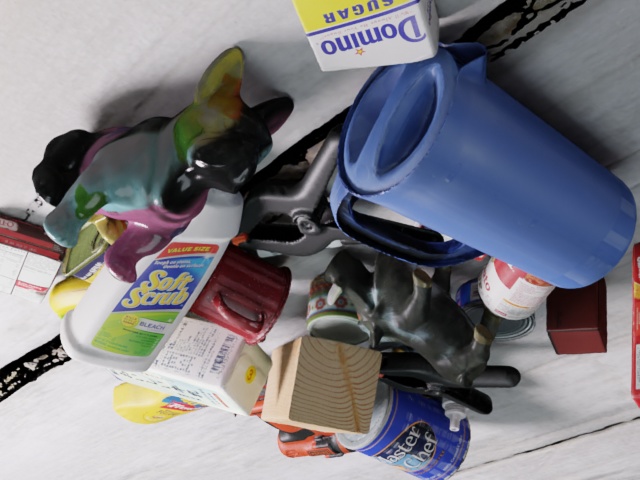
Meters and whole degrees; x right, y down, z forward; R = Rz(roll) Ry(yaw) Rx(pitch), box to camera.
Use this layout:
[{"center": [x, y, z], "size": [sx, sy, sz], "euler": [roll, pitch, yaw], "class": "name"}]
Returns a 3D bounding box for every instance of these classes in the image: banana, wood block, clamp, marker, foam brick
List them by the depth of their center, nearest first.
[{"center": [0.003, -0.021, 1.007], "size": [0.210, 0.036, 0.164], "euler": [-21, 125, 42], "class": "clamp"}, {"center": [0.256, 0.068, 1.064], "size": [0.053, 0.078, 0.051], "euler": [-5, 146, 23], "class": "foam brick"}, {"center": [-0.007, 0.001, 1.075], "size": [0.121, 0.020, 0.020], "euler": [-8, 144, 24], "class": "marker"}, {"center": [-0.003, 0.167, 1.204], "size": [0.090, 0.091, 0.206], "euler": [12, 168, -9], "class": "wood block"}, {"center": [-0.239, 0.058, 1.208], "size": [0.198, 0.037, 0.069], "euler": [-9, 162, 28], "class": "banana"}, {"center": [0.144, 0.158, 1.235], "size": [0.171, 0.039, 0.120], "euler": [15, 146, -12], "class": "clamp"}]

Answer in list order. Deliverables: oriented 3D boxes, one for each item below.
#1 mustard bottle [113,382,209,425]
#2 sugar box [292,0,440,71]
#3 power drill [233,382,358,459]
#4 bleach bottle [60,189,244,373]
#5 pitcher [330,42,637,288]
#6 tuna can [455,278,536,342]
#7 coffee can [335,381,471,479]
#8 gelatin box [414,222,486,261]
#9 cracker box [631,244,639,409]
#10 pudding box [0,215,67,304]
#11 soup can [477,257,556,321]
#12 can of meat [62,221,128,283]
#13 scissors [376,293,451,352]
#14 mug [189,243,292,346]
[{"center": [-0.172, 0.192, 1.373], "size": [0.192, 0.058, 0.096], "euler": [-21, 151, 37], "class": "mustard bottle"}, {"center": [0.021, -0.192, 0.743], "size": [0.093, 0.048, 0.176], "euler": [-4, 144, 18], "class": "sugar box"}, {"center": [-0.010, 0.231, 1.398], "size": [0.185, 0.057, 0.187], "euler": [-15, 140, 29], "class": "power drill"}, {"center": [-0.154, 0.020, 1.032], "size": [0.102, 0.068, 0.251], "euler": [18, 122, -30], "class": "bleach bottle"}, {"center": [0.136, -0.043, 0.872], "size": [0.242, 0.145, 0.149], "euler": [27, 163, -31], "class": "pitcher"}, {"center": [0.185, 0.073, 1.128], "size": [0.086, 0.033, 0.086], "euler": [6, 147, 4], "class": "tuna can"}, {"center": [0.103, 0.234, 1.333], "size": [0.140, 0.102, 0.103], "euler": [29, 142, -29], "class": "coffee can"}, {"center": [0.137, -0.022, 0.996], "size": [0.073, 0.030, 0.089], "euler": [17, 147, -10], "class": "gelatin box"}, {"center": [0.366, 0.121, 1.040], "size": [0.072, 0.164, 0.213], "euler": [-10, 143, 30], "class": "cracker box"}, {"center": [-0.331, 0.021, 1.165], "size": [0.090, 0.039, 0.114], "euler": [20, 144, -16], "class": "pudding box"}, {"center": [0.198, 0.026, 1.021], "size": [0.068, 0.068, 0.102], "euler": [13, 148, -7], "class": "soup can"}, {"center": [-0.206, 0.016, 1.111], "size": [0.083, 0.057, 0.102], "euler": [27, 143, -29], "class": "can of meat"}, {"center": [0.127, 0.115, 1.225], "size": [0.096, 0.016, 0.202], "euler": [21, 145, -22], "class": "scissors"}, {"center": [-0.086, 0.058, 1.100], "size": [0.081, 0.117, 0.093], "euler": [28, 111, -20], "class": "mug"}]
